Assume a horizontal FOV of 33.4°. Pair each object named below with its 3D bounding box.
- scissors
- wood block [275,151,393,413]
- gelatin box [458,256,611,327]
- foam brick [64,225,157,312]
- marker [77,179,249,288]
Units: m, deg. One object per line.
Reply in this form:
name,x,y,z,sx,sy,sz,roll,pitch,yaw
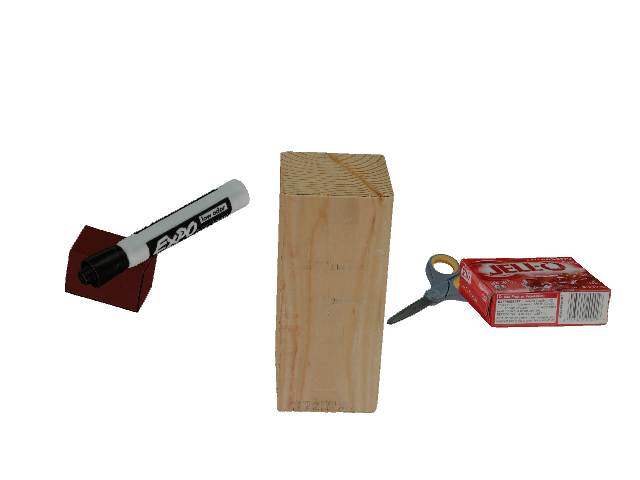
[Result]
scissors,0.128,0.056,1.295,0.201,0.016,0.096,-9,40,-38
wood block,0.008,0.037,0.912,0.090,0.206,0.091,1,26,-3
gelatin box,0.151,0.035,0.765,0.089,0.030,0.073,0,17,-9
foam brick,-0.207,0.028,1.057,0.078,0.051,0.053,16,32,1
marker,-0.093,-0.005,0.640,0.120,0.020,0.020,-31,19,-34
